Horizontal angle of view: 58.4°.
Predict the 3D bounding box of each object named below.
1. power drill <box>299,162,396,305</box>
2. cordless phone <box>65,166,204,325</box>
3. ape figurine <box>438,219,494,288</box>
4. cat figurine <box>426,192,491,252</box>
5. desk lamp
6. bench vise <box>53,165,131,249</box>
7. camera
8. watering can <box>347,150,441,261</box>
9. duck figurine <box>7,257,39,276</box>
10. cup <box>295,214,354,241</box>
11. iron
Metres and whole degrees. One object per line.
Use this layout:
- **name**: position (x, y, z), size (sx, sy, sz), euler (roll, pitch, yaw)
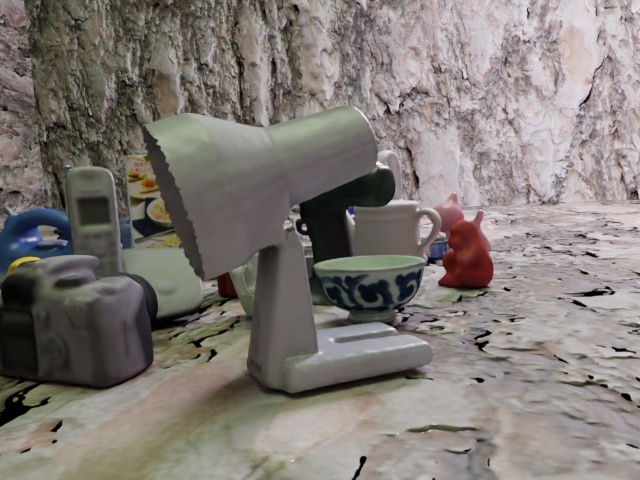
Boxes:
- **power drill**: position (-0.009, -0.026, 0.748), size (0.228, 0.208, 0.076), euler (1, 7, 34)
- **cordless phone**: position (-0.216, 0.007, 0.656), size (0.148, 0.185, 0.093), euler (-7, 7, -32)
- **ape figurine**: position (0.195, 0.018, 0.776), size (0.076, 0.092, 0.078), euler (-2, 6, 15)
- **cat figurine**: position (0.266, -0.034, 1.114), size (0.067, 0.118, 0.127), euler (-8, 8, -38)
- **desk lamp**: position (-0.027, 0.003, 0.452), size (0.204, 0.213, 0.117), euler (-6, 6, -21)
- **bench vise**: position (-0.479, -0.057, 1.250), size (0.208, 0.220, 0.121), euler (-5, 6, -17)
- **camera**: position (-0.205, 0.062, 0.527), size (0.142, 0.101, 0.137), euler (0, 7, 26)
- **watering can**: position (0.092, -0.036, 0.859), size (0.172, 0.194, 0.101), euler (-2, 6, 9)
- **duck figurine**: position (-0.337, 0.063, 0.658), size (0.077, 0.086, 0.105), euler (-2, 6, 15)
- **cup**: position (0.009, 0.004, 1.005), size (0.117, 0.095, 0.092), euler (0, 7, 28)
- **iron**: position (-0.444, 0.010, 0.964), size (0.257, 0.141, 0.119), euler (-1, 6, 23)
